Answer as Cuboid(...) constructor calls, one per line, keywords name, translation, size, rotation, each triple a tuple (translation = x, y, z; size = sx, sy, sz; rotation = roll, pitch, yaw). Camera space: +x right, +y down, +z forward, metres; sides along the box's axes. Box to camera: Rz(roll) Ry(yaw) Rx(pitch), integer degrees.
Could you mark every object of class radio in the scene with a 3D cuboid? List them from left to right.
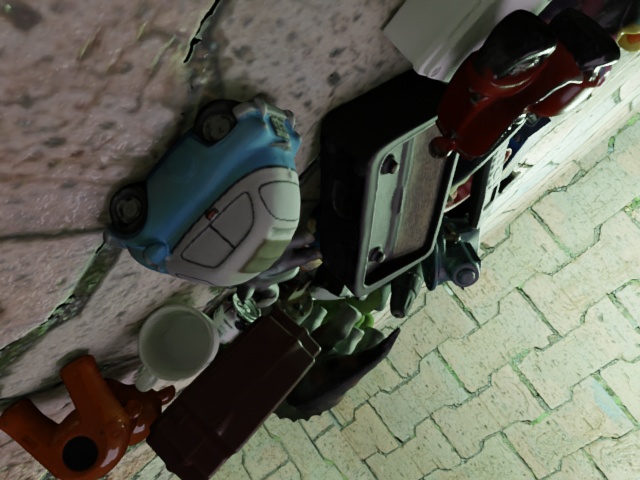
Cuboid(name="radio", translation=(0.069, -0.049, 0.566), size=(0.131, 0.073, 0.229), rotation=(-30, 144, -25))

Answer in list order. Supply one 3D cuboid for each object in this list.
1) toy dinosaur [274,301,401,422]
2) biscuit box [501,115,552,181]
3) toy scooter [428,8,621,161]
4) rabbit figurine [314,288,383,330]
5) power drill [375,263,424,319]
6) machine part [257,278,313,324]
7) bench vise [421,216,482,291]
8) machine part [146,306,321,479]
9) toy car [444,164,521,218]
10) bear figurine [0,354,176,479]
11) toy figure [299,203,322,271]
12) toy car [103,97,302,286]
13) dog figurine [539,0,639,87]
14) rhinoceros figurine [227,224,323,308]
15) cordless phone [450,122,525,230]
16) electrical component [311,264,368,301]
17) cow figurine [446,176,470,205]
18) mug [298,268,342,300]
Cuboid(name="toy dinosaur", translation=(-0.001, 0.194, 0.795), size=(0.192, 0.131, 0.404), rotation=(-61, -179, -13))
Cuboid(name="biscuit box", translation=(0.336, -0.166, 0.968), size=(0.063, 0.059, 0.202), rotation=(-34, 164, -14))
Cuboid(name="toy scooter", translation=(0.158, -0.122, 0.446), size=(0.184, 0.075, 0.135), rotation=(-19, 156, -42))
Cuboid(name="rabbit figurine", translation=(0.047, 0.122, 1.061), size=(0.159, 0.121, 0.170), rotation=(-6, 160, -28))
Cuboid(name="power drill", translation=(0.153, 0.084, 1.131), size=(0.232, 0.086, 0.207), rotation=(-65, -176, -29))
Cuboid(name="machine part", translation=(-0.081, 0.133, 0.861), size=(0.079, 0.079, 0.243), rotation=(-23, 159, -44))
Cuboid(name="bench vise", translation=(0.185, 0.010, 0.991), size=(0.241, 0.224, 0.128), rotation=(-4, 130, -1))
Cuboid(name="machine part", translation=(-0.106, 0.183, 0.643), size=(0.201, 0.087, 0.201), rotation=(-46, 178, -33))
Cuboid(name="toy car", translation=(0.326, -0.096, 1.122), size=(0.201, 0.073, 0.056), rotation=(-44, 160, 22))
Cuboid(name="bear figurine", translation=(-0.257, 0.200, 0.641), size=(0.120, 0.132, 0.196), rotation=(-37, -177, 0))
Cuboid(name="toy figure", translation=(-0.003, -0.003, 0.687), size=(0.064, 0.058, 0.154), rotation=(18, 136, -21))
Cuboid(name="toy car", translation=(-0.068, -0.021, 0.396), size=(0.161, 0.103, 0.109), rotation=(-41, 166, 17))
Cuboid(name="dog figurine", translation=(0.236, -0.201, 0.557), size=(0.219, 0.108, 0.191), rotation=(-26, 162, -29))
Cuboid(name="rhinoceros figurine", translation=(-0.060, 0.020, 0.586), size=(0.112, 0.073, 0.190), rotation=(-36, 165, -12))
Cuboid(name="cordless phone", translation=(0.191, -0.074, 0.691), size=(0.146, 0.089, 0.184), rotation=(-41, 141, -33))
Cuboid(name="electrical component", translation=(0.053, 0.018, 0.781), size=(0.114, 0.058, 0.134), rotation=(22, 90, -63))
Cuboid(name="cow figurine", translation=(0.150, -0.065, 0.809), size=(0.127, 0.085, 0.195), rotation=(-29, 164, -52))
Cuboid(name="mug", translation=(0.011, 0.064, 0.887), size=(0.107, 0.081, 0.109), rotation=(-4, 153, -45))
